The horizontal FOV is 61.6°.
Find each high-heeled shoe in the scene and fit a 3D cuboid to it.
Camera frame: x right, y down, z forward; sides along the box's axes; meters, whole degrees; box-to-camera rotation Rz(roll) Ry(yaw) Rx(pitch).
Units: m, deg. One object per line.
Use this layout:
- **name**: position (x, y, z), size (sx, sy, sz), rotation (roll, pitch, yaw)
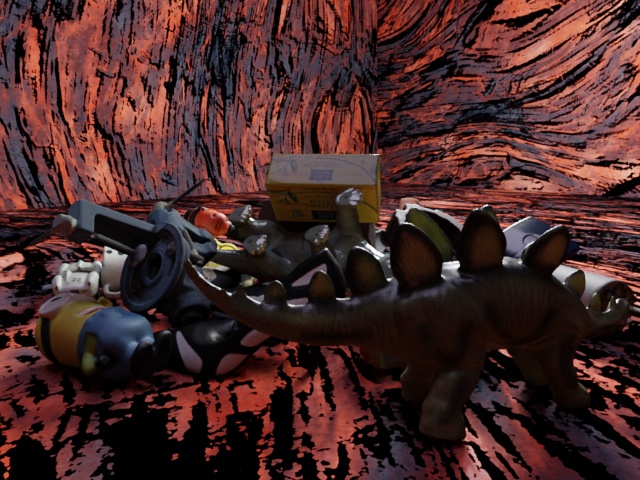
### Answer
- **high-heeled shoe**: position (-0.094, 0.077, 0.621), size (0.249, 0.145, 0.086), rotation (2, 9, 10)

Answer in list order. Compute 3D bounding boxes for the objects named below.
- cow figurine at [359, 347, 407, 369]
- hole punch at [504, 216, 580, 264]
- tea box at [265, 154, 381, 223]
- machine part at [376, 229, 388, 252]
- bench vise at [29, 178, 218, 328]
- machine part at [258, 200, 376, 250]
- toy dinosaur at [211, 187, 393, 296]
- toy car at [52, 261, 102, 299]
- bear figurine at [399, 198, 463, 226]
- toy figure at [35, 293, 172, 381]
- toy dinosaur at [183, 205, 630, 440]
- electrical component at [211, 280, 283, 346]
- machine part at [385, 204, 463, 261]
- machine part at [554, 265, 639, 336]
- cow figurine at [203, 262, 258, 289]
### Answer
- **cow figurine**: position (0.121, 0.100, 0.643), size (0.195, 0.085, 0.127), rotation (-14, 22, -41)
- **hole punch**: position (0.363, 0.024, 0.926), size (0.116, 0.092, 0.142), rotation (-9, 41, -37)
- **tea box**: position (0.009, -0.080, 0.840), size (0.170, 0.068, 0.098), rotation (0, -34, 10)
- **machine part**: position (0.118, 0.006, 1.200), size (0.039, 0.084, 0.139), rotation (-20, -3, 31)
- **bench vise**: position (-0.229, 0.003, 0.698), size (0.129, 0.224, 0.240), rotation (-32, -37, 23)
- **machine part**: position (-0.002, -0.003, 0.973), size (0.201, 0.087, 0.201), rotation (2, -30, 9)
- **toy dinosaur**: position (-0.020, 0.032, 0.839), size (0.405, 0.192, 0.131), rotation (-1, 46, 29)
- **toy car**: position (-0.428, 0.071, 0.952), size (0.073, 0.056, 0.202), rotation (-5, 11, -19)
- **bear figurine**: position (0.255, -0.010, 1.101), size (0.196, 0.120, 0.132), rotation (-1, 35, 18)
- **toy figure**: position (-0.255, 0.116, 0.616), size (0.180, 0.089, 0.082), rotation (15, -9, 27)
- **toy dinosaur**: position (0.118, 0.068, 0.497), size (0.471, 0.198, 0.105), rotation (-3, 7, -22)
- **electrical component**: position (-0.083, 0.099, 0.746), size (0.115, 0.058, 0.134), rotation (4, 11, 39)
- **machine part**: position (0.201, 0.011, 0.967), size (0.179, 0.056, 0.179), rotation (16, 40, -14)
- **machine part**: position (0.350, 0.075, 0.768), size (0.079, 0.079, 0.243), rotation (-5, 10, -18)
- **cow figurine**: position (-0.174, 0.078, 0.867), size (0.098, 0.068, 0.167), rotation (10, 14, 23)
